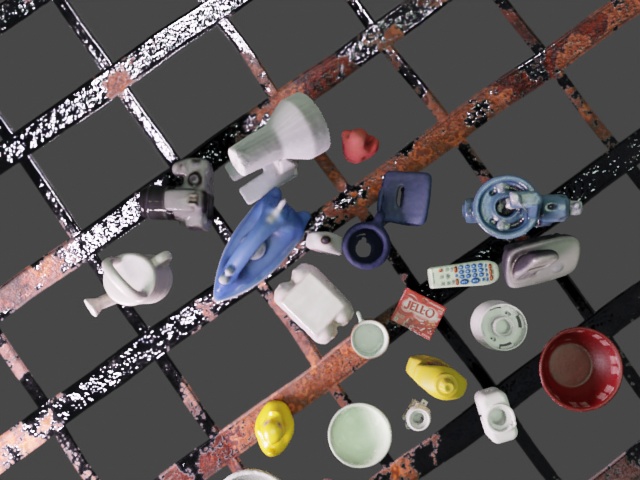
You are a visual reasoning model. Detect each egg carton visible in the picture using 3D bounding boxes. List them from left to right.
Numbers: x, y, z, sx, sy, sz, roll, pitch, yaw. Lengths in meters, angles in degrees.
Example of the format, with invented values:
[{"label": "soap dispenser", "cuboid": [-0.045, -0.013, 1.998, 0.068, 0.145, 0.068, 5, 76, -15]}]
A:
[{"label": "egg carton", "cuboid": [-0.011, 0.124, 1.128, 0.150, 0.069, 0.107, 43, 88, 3]}]

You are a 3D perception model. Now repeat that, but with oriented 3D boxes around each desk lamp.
[{"label": "desk lamp", "cuboid": [-0.085, -0.167, 1.075, 0.203, 0.213, 0.118, -33, 86, -1]}]

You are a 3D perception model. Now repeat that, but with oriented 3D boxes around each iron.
[{"label": "iron", "cuboid": [-0.132, 0.020, 1.100, 0.118, 0.141, 0.258, 38, 88, 3]}]

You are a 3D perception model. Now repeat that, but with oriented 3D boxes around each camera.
[{"label": "camera", "cuboid": [-0.283, -0.091, 1.129, 0.137, 0.101, 0.143, 1, 86, 1]}]

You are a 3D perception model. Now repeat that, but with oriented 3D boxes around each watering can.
[{"label": "watering can", "cuboid": [-0.356, 0.080, 1.073, 0.101, 0.194, 0.173, 31, 87, 3]}]

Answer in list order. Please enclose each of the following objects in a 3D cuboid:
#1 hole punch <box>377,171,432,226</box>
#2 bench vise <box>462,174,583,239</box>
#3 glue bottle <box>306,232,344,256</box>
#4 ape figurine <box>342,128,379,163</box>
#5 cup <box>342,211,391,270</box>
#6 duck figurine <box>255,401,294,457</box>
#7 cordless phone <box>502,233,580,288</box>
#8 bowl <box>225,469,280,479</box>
[{"label": "hole punch", "cuboid": [0.165, -0.080, 1.128, 0.101, 0.091, 0.109, 7, 86, 1]}, {"label": "bench vise", "cuboid": [0.386, -0.075, 1.061, 0.207, 0.219, 0.121, -18, 86, 0]}, {"label": "glue bottle", "cuboid": [0.010, 0.004, 1.084, 0.078, 0.173, 0.037, 10, 86, 2]}, {"label": "ape figurine", "cuboid": [0.076, -0.195, 1.136, 0.078, 0.092, 0.076, 39, 88, 3]}, {"label": "cup", "cuboid": [0.094, 0.001, 1.122, 0.091, 0.095, 0.118, 24, 87, 2]}, {"label": "duck figurine", "cuboid": [-0.090, 0.370, 1.105, 0.077, 0.086, 0.105, 6, 86, 1]}, {"label": "cordless phone", "cuboid": [0.428, 0.036, 1.071, 0.147, 0.185, 0.094, -17, 86, 0]}, {"label": "bowl", "cuboid": [-0.127, 0.516, 1.102, 0.167, 0.074, 0.167, 0, 86, 1]}]
